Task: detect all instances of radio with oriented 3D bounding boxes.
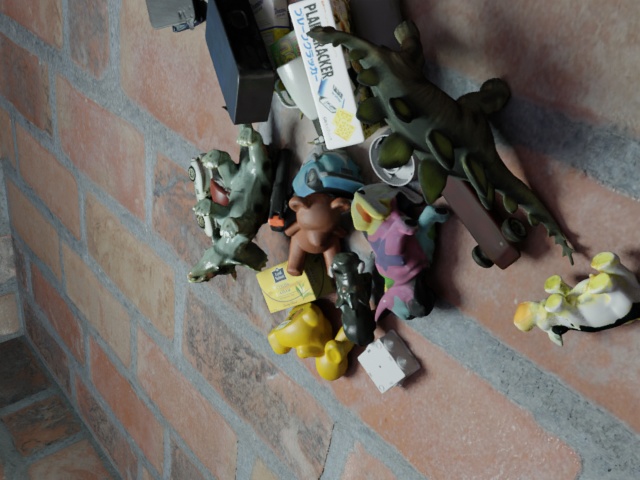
[{"bbox_3d":[-0.152,-0.341,0.997,0.131,0.073,0.229,117,136,-59],"label":"radio"}]

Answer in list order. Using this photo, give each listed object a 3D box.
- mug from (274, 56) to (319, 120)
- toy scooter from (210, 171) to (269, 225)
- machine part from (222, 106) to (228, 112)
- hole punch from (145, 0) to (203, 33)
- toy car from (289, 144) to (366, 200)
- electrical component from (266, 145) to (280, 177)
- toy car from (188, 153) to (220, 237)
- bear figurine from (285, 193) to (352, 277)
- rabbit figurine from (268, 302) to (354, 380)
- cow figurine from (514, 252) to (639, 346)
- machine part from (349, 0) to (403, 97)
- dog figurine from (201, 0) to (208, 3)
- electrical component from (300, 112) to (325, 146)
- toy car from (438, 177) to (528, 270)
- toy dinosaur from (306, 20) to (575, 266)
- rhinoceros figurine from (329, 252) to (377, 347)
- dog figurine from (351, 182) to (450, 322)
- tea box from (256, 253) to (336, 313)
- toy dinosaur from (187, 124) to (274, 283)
[{"bbox_3d":[-0.025,-0.261,0.934,0.110,0.081,0.107,-21,105,27],"label":"mug"},{"bbox_3d":[-0.191,-0.070,1.236,0.184,0.075,0.135,39,129,24],"label":"toy scooter"},{"bbox_3d":[-0.167,-0.327,1.142,0.084,0.039,0.138,41,129,21],"label":"machine part"},{"bbox_3d":[-0.316,-0.529,1.201,0.116,0.092,0.142,-4,100,17],"label":"hole punch"},{"bbox_3d":[0.012,-0.121,0.993,0.162,0.109,0.103,-22,60,60],"label":"toy car"},{"bbox_3d":[-0.107,-0.155,1.153,0.063,0.021,0.093,27,122,37],"label":"electrical component"},{"bbox_3d":[-0.264,-0.108,1.297,0.056,0.073,0.201,8,110,48],"label":"toy car"},{"bbox_3d":[-0.003,-0.007,0.985,0.196,0.120,0.132,118,153,-78],"label":"bear figurine"},{"bbox_3d":[0.006,0.216,1.127,0.162,0.122,0.173,-26,100,40],"label":"rabbit figurine"},{"bbox_3d":[0.351,0.093,0.727,0.098,0.068,0.167,38,138,-9],"label":"cow figurine"},{"bbox_3d":[0.102,-0.297,0.840,0.079,0.079,0.243,-7,98,48],"label":"machine part"},{"bbox_3d":[-0.145,-0.495,1.022,0.191,0.121,0.172,29,160,16],"label":"dog figurine"},{"bbox_3d":[0.005,-0.221,0.992,0.078,0.045,0.102,-16,91,50],"label":"electrical component"},{"bbox_3d":[0.233,-0.049,0.810,0.202,0.053,0.089,57,138,21],"label":"toy car"},{"bbox_3d":[0.175,-0.142,0.731,0.471,0.198,0.105,32,146,-7],"label":"toy dinosaur"},{"bbox_3d":[0.059,0.106,0.992,0.073,0.112,0.190,-4,115,13],"label":"rhinoceros figurine"},{"bbox_3d":[0.124,0.032,0.918,0.192,0.108,0.219,35,131,36],"label":"dog figurine"},{"bbox_3d":[-0.054,0.090,1.155,0.170,0.068,0.098,-26,86,49],"label":"tea box"},{"bbox_3d":[-0.151,-0.094,1.094,0.131,0.192,0.404,13,79,20],"label":"toy dinosaur"}]
